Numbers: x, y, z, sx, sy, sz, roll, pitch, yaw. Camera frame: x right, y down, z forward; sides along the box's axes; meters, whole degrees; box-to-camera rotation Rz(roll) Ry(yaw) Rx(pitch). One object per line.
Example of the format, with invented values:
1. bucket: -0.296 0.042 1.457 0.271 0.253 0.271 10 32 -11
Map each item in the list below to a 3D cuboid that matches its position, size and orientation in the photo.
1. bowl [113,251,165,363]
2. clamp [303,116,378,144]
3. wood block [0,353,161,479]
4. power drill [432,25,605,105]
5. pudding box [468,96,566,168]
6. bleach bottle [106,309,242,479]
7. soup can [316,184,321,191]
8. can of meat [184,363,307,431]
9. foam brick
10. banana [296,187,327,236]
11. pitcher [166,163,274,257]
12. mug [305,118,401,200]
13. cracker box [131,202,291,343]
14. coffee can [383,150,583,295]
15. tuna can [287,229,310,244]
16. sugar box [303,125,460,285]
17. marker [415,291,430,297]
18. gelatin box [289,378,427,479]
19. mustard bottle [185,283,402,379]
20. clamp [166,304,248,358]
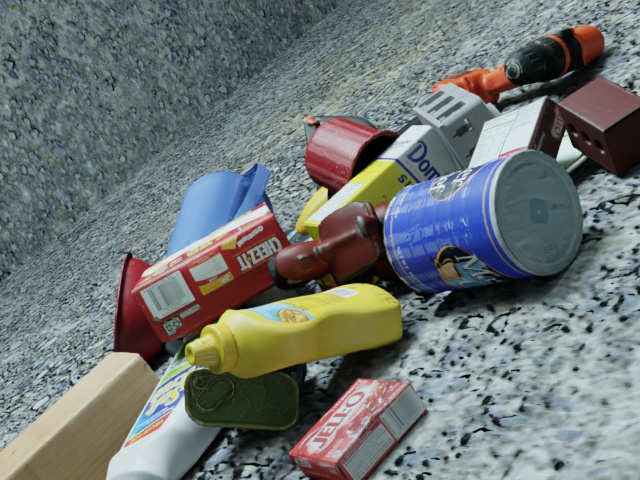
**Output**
1. bowl: -0.226 0.096 1.366 0.055 0.162 0.162 4 17 -4
2. clamp: 0.046 -0.096 1.320 0.210 0.036 0.164 28 63 35
3. wood block: -0.248 0.216 1.089 0.205 0.091 0.090 -43 17 -26
4. power drill: 0.228 -0.197 1.285 0.184 0.057 0.188 -22 4 -43
5. pudding box: 0.183 -0.074 1.020 0.090 0.039 0.113 -21 38 55
6. bleach bottle: -0.131 0.173 1.022 0.103 0.068 0.250 -23 22 33
7. soup can: 0.051 -0.085 1.383 0.102 0.068 0.069 -45 18 -28
8. can of meat: -0.064 0.125 0.966 0.102 0.057 0.084 2 20 6
9. foam brick: 0.262 -0.105 0.968 0.051 0.053 0.078 -33 32 -4
10. banana: 0.059 -0.064 1.238 0.198 0.037 0.069 -18 49 16
11. pitcher: -0.131 0.004 1.391 0.145 0.149 0.242 -7 24 7
12. mug: 0.036 -0.076 1.187 0.093 0.117 0.082 -10 27 -42
13. cracker box: -0.110 0.031 1.161 0.164 0.072 0.214 -29 6 -2
14. coffee can: 0.137 -0.012 0.910 0.102 0.103 0.141 -46 18 -33
15. tuna can: -0.009 0.002 1.317 0.086 0.033 0.086 -33 15 10
16. sugar box: 0.074 -0.035 1.131 0.176 0.093 0.048 -42 24 -19
17. marker: 0.123 0.014 1.022 0.020 0.020 0.121 -18 23 48
18. gelatin box: 0.028 0.145 0.815 0.089 0.030 0.073 -43 16 -25
19. mustard bottle: -0.028 0.080 0.917 0.191 0.058 0.096 -9 12 -35
20. clamp: -0.128 0.123 1.211 0.120 0.039 0.171 -39 18 8
